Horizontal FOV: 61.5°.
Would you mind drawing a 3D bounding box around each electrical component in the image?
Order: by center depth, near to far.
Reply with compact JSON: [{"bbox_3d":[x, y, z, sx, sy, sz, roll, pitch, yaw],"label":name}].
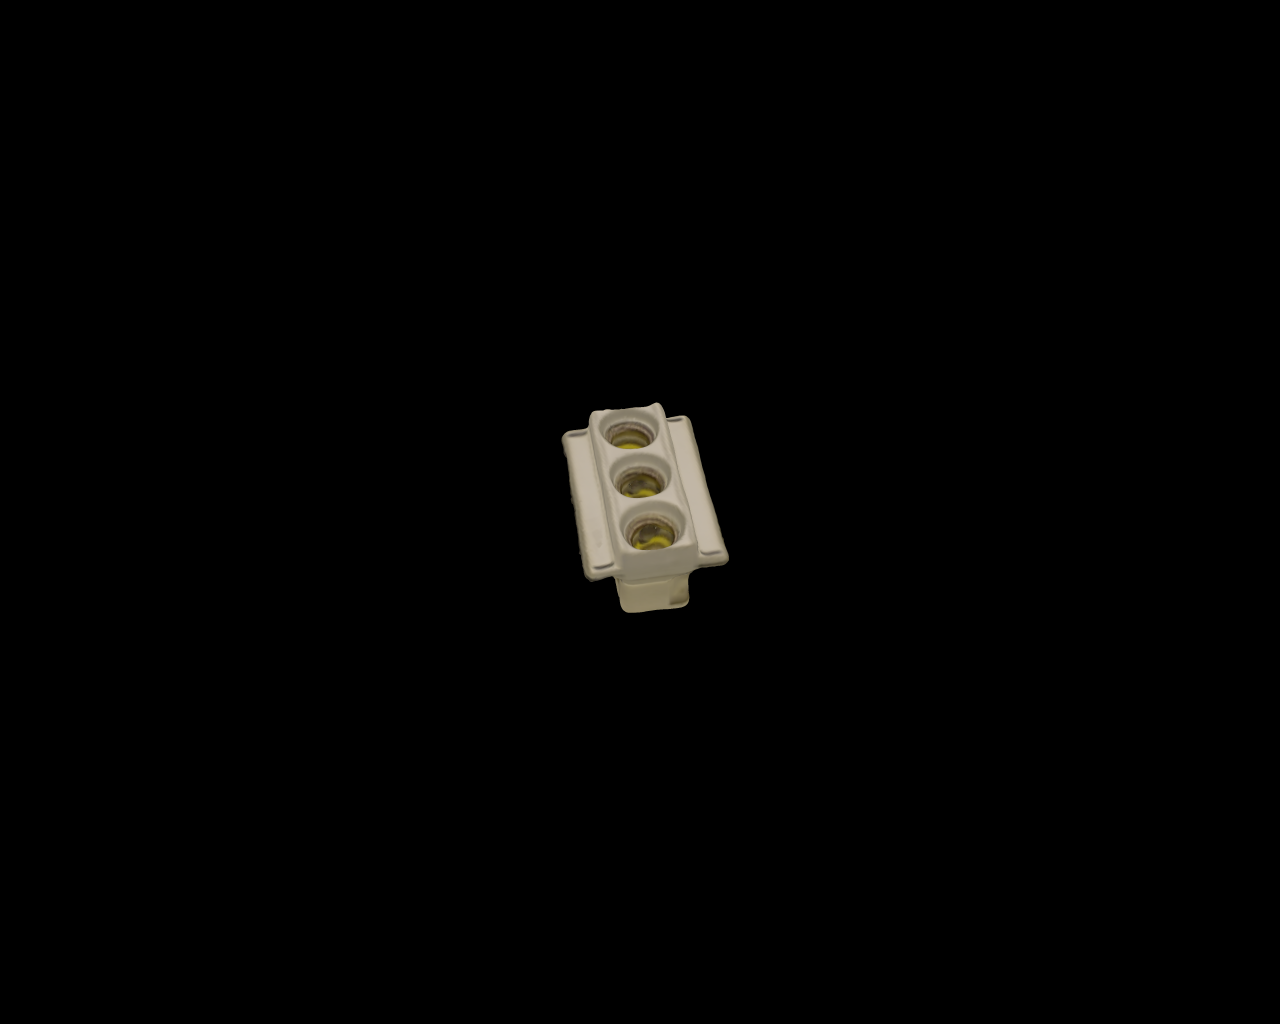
[{"bbox_3d":[0.001,-0.003,0.650,0.079,0.121,0.063,-7,-43,-7],"label":"electrical component"}]
